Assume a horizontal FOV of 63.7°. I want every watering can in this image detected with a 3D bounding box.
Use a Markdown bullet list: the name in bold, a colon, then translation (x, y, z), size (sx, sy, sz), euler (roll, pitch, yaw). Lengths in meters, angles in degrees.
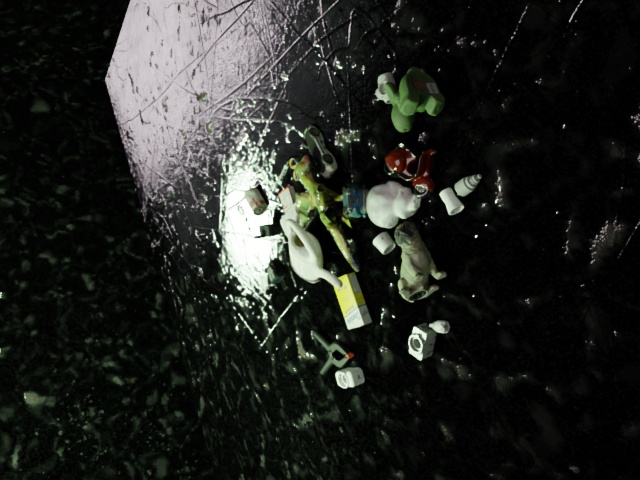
- **watering can**: translation (-0.028, 0.076, 1.786), size (0.353, 0.105, 0.219), euler (53, 162, 30)

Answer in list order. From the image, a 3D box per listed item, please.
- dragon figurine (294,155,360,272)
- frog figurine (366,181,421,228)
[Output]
- **dragon figurine**: translation (0.005, -0.088, 1.749), size (0.242, 0.123, 0.407), euler (1, 108, 56)
- **frog figurine**: translation (0.210, -0.098, 1.478), size (0.160, 0.122, 0.137), euler (22, 97, 62)
